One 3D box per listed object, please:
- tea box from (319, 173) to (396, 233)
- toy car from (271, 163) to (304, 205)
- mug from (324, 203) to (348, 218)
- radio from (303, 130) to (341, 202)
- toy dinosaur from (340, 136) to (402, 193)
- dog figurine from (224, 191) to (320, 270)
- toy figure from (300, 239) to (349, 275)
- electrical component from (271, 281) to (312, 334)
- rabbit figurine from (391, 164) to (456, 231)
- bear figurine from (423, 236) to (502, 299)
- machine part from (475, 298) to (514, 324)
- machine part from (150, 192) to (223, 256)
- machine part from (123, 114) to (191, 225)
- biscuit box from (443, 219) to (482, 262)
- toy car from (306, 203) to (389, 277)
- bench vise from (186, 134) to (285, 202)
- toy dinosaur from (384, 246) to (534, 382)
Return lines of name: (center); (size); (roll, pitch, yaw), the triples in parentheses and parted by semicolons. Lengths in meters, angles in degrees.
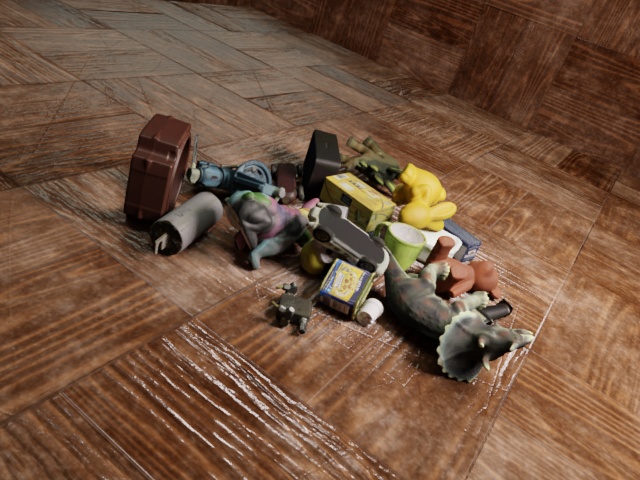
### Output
tea box: (0.093, -0.096, 1.346); (0.098, 0.068, 0.170); (-16, 46, -43)
toy car: (-0.089, -0.151, 1.424); (0.089, 0.053, 0.202); (-5, 32, -2)
mug: (0.004, -0.039, 1.278); (0.107, 0.080, 0.109); (14, 55, 9)
radio: (0.001, -0.204, 1.483); (0.073, 0.131, 0.230); (14, 30, -9)
toy dinosaur: (0.182, -0.208, 1.577); (0.199, 0.105, 0.471); (40, 23, 15)
dog figurine: (-0.076, -0.047, 1.126); (0.219, 0.191, 0.109); (-27, 42, -23)
toy figure: (0.040, 0.036, 1.160); (0.180, 0.089, 0.082); (2, 33, -42)
electrical component: (-0.052, 0.123, 0.996); (0.078, 0.045, 0.102); (17, 30, 0)
rabbit figurine: (0.248, -0.081, 1.344); (0.162, 0.121, 0.173); (29, 43, -1)
bear figurine: (0.342, 0.072, 1.229); (0.196, 0.131, 0.120); (3, 54, -17)
machine part: (0.366, 0.159, 1.182); (0.139, 0.039, 0.084); (-7, 30, -34)
machine part: (-0.271, -0.037, 1.105); (0.079, 0.079, 0.243); (24, 29, 9)
machine part: (-0.334, -0.145, 1.124); (0.087, 0.200, 0.201); (16, 29, -9)
biscuit box: (0.332, -0.022, 1.439); (0.063, 0.059, 0.203); (-9, 40, -38)
toy car: (0.057, 0.001, 1.092); (0.201, 0.056, 0.073); (35, 54, -16)
bench vise: (-0.182, -0.134, 1.245); (0.241, 0.128, 0.223); (20, -1, 42)
toy dinosaur: (0.213, 0.134, 1.066); (0.405, 0.131, 0.192); (31, 31, 32)
